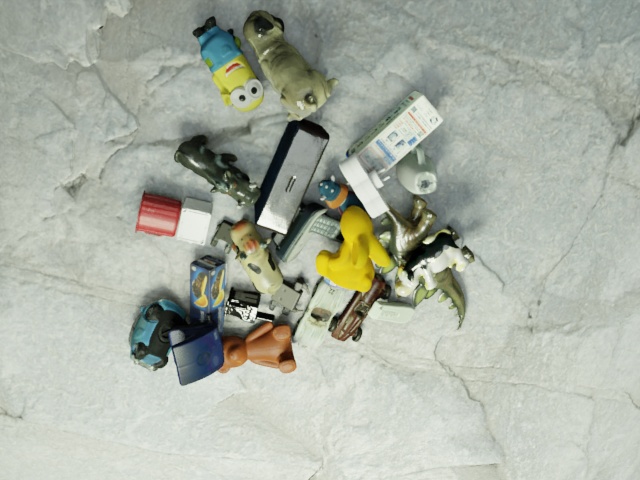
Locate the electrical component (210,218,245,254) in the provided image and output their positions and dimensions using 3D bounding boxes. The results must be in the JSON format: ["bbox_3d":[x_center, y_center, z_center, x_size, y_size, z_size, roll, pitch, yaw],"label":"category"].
[{"bbox_3d":[-0.204,-0.016,1.210,0.063,0.021,0.094,29,108,-17],"label":"electrical component"}]

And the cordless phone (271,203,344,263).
[{"bbox_3d":[-0.003,-0.003,1.216,0.184,0.089,0.146,21,111,-35],"label":"cordless phone"}]

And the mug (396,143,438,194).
[{"bbox_3d":[0.216,-0.149,1.152,0.081,0.107,0.109,-4,116,-7],"label":"mug"}]

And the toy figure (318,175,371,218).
[{"bbox_3d":[0.051,-0.086,1.177,0.154,0.064,0.058,32,149,-30],"label":"toy figure"}]

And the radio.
[{"bbox_3d":[-0.064,-0.137,1.112,0.073,0.131,0.229,21,110,-17],"label":"radio"}]

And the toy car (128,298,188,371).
[{"bbox_3d":[-0.388,0.216,1.244,0.109,0.103,0.161,41,61,-43],"label":"toy car"}]

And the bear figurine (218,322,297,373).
[{"bbox_3d":[-0.163,0.261,1.284,0.196,0.132,0.120,-7,91,-8],"label":"bear figurine"}]

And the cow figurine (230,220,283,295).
[{"bbox_3d":[-0.140,0.040,1.169,0.085,0.127,0.194,-30,125,-11],"label":"cow figurine"}]

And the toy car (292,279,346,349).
[{"bbox_3d":[-0.004,0.182,1.301,0.073,0.056,0.201,20,110,-15],"label":"toy car"}]

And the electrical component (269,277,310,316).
[{"bbox_3d":[-0.071,0.134,1.282,0.078,0.045,0.102,24,109,14],"label":"electrical component"}]

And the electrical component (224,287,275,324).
[{"bbox_3d":[-0.161,0.158,1.258,0.119,0.075,0.047,15,112,-3],"label":"electrical component"}]

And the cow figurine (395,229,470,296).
[{"bbox_3d":[0.222,0.051,1.147,0.167,0.068,0.098,-32,112,10],"label":"cow figurine"}]

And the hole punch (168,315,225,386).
[{"bbox_3d":[-0.273,0.250,1.194,0.116,0.092,0.142,-10,111,-10],"label":"hole punch"}]

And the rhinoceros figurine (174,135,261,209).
[{"bbox_3d":[-0.206,-0.140,1.108,0.190,0.112,0.073,35,104,-11],"label":"rhinoceros figurine"}]

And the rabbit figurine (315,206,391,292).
[{"bbox_3d":[0.071,0.016,1.146,0.122,0.163,0.173,-3,113,-23],"label":"rabbit figurine"}]

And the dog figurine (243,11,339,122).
[{"bbox_3d":[-0.071,-0.332,1.010,0.121,0.172,0.190,-42,119,1],"label":"dog figurine"}]

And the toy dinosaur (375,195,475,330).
[{"bbox_3d":[0.247,0.053,1.252,0.198,0.105,0.471,-39,117,17],"label":"toy dinosaur"}]

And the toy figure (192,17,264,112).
[{"bbox_3d":[-0.172,-0.336,1.043,0.082,0.089,0.180,-28,105,21],"label":"toy figure"}]

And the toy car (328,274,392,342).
[{"bbox_3d":[0.094,0.170,1.311,0.089,0.053,0.202,25,107,-20],"label":"toy car"}]

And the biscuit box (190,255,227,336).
[{"bbox_3d":[-0.260,0.141,1.240,0.063,0.059,0.202,17,116,25],"label":"biscuit box"}]
